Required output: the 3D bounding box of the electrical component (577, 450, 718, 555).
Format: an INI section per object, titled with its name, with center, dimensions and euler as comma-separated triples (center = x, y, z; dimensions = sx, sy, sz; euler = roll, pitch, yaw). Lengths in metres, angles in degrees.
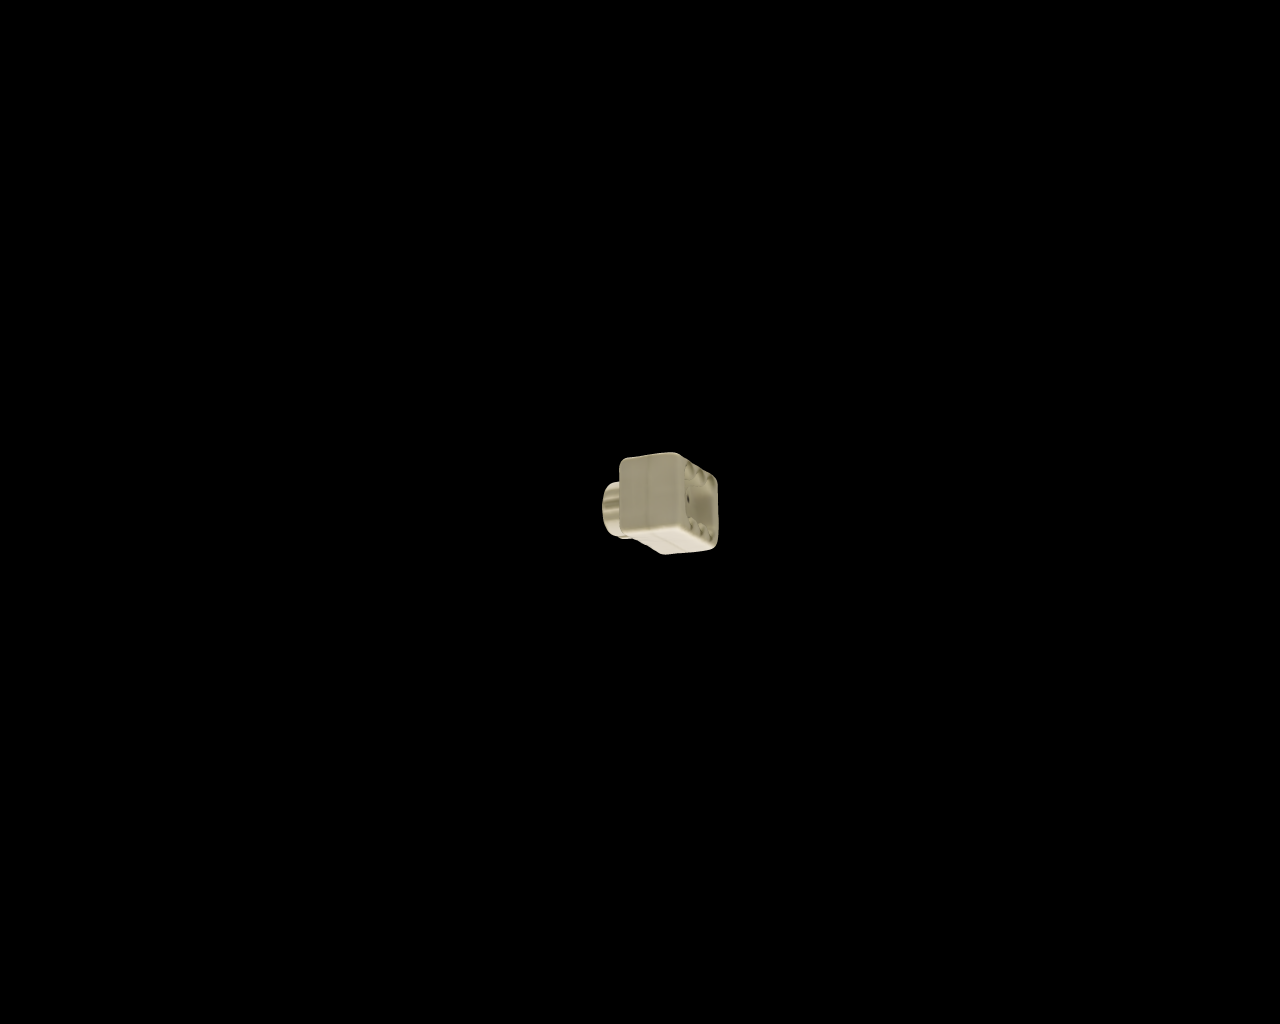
[electrical component]
center = 0.001, -0.003, 0.650
dimensions = 0.077, 0.047, 0.065
euler = -6, -15, 23
